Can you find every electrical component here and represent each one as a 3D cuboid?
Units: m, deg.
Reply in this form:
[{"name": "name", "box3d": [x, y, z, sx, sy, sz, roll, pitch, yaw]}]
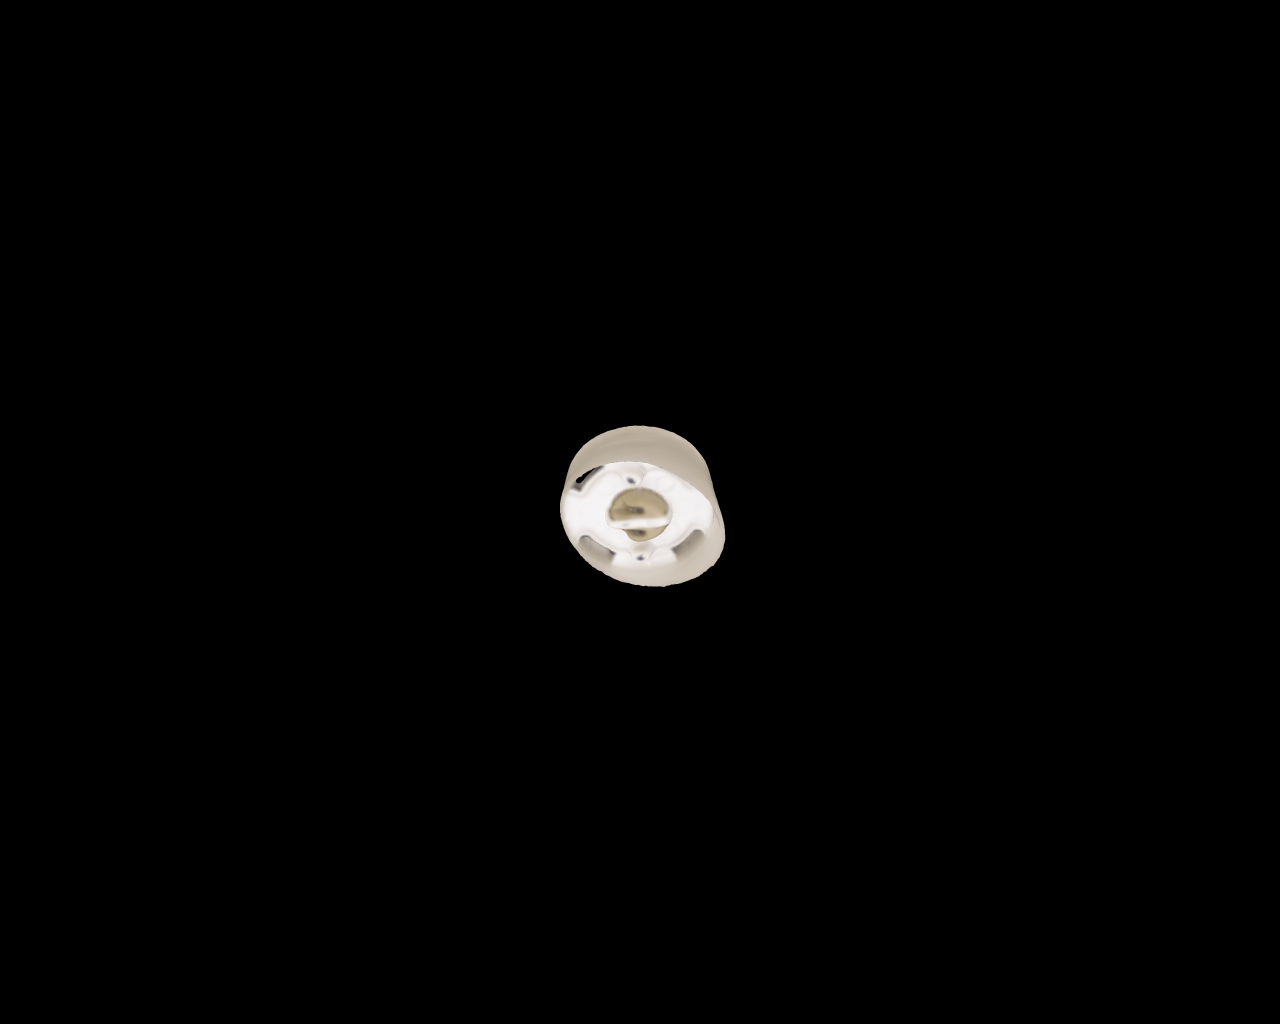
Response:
[{"name": "electrical component", "box3d": [0.001, -0.003, 0.650, 0.099, 0.099, 0.064, 0, 39, 0]}]
